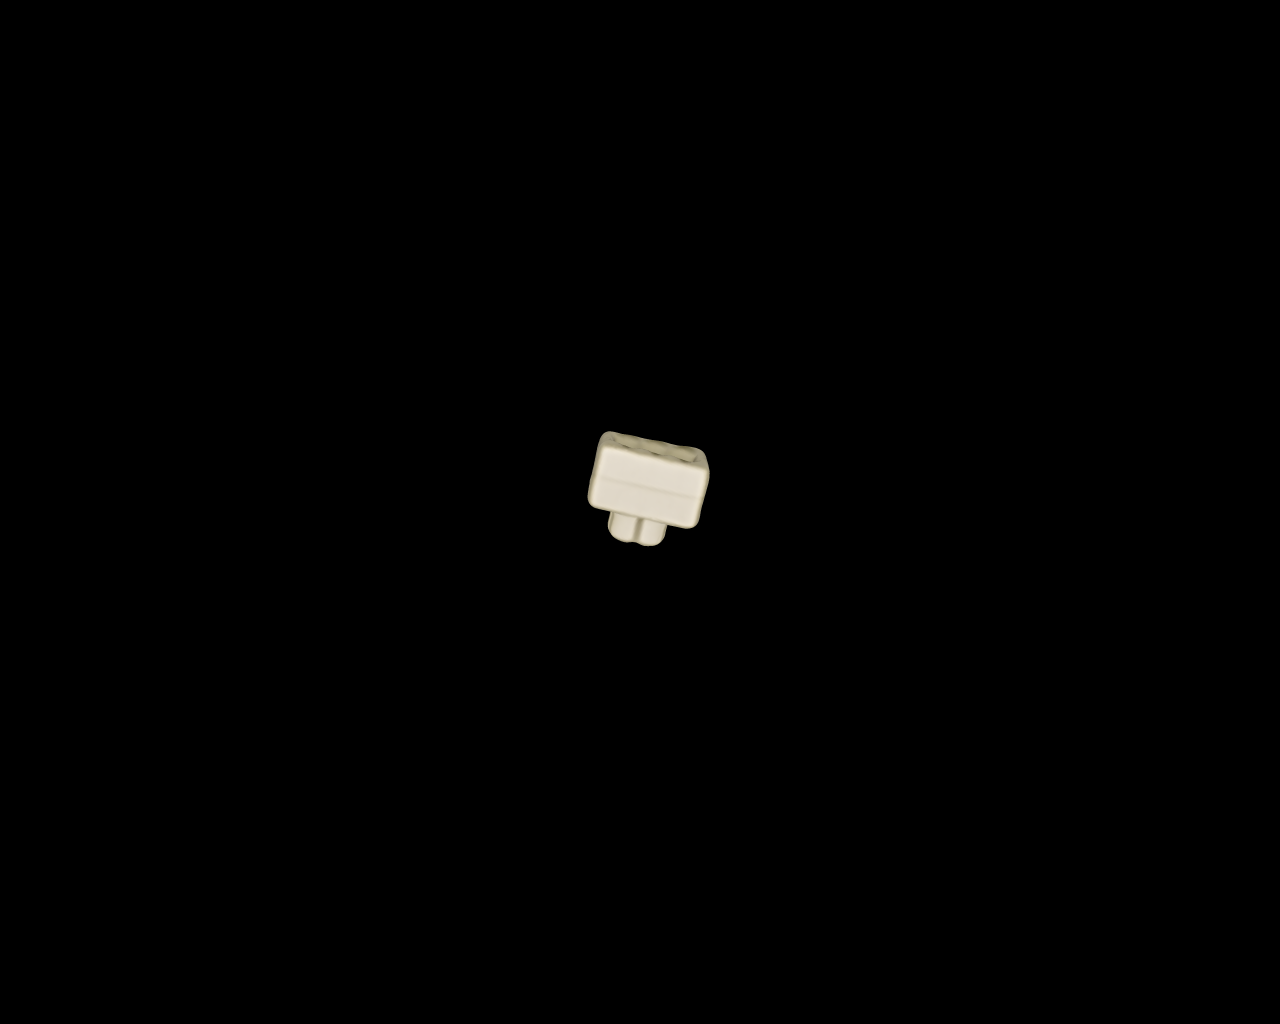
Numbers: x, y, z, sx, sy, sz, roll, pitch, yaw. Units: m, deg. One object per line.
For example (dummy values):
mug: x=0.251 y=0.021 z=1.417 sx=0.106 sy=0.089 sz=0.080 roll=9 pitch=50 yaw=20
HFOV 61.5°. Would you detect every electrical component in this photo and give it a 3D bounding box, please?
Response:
electrical component: x=0.001 y=-0.003 z=0.650 sx=0.066 sy=0.076 sz=0.047 roll=13 pitch=16 yaw=-4
